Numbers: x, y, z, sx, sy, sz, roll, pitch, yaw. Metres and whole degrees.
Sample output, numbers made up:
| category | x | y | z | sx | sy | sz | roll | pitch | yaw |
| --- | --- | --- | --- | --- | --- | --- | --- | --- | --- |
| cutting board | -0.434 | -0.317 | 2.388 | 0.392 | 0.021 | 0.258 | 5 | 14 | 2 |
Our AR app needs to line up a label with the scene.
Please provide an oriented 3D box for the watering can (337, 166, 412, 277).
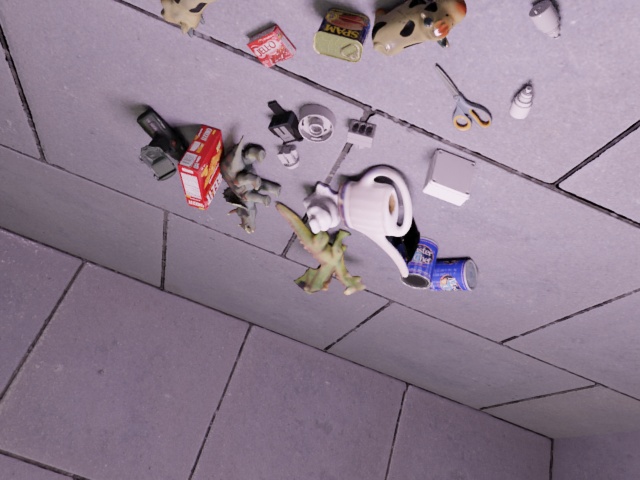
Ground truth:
| category | x | y | z | sx | sy | sz | roll | pitch | yaw |
| --- | --- | --- | --- | --- | --- | --- | --- | --- | --- |
| watering can | 0.163 | -0.054 | 1.507 | 0.225 | 0.106 | 0.341 | 10 | 120 | 30 |

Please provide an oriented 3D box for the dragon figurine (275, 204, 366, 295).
| category | x | y | z | sx | sy | sz | roll | pitch | yaw |
| --- | --- | --- | --- | --- | --- | --- | --- | --- | --- |
| dragon figurine | -0.012 | 0.062 | 1.767 | 0.408 | 0.247 | 0.120 | 26 | 154 | -17 |

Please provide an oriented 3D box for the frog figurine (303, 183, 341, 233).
| category | x | y | z | sx | sy | sz | roll | pitch | yaw |
| --- | --- | --- | --- | --- | --- | --- | --- | --- | --- |
| frog figurine | 0.005 | -0.080 | 1.583 | 0.122 | 0.163 | 0.135 | -12 | 139 | 44 |
